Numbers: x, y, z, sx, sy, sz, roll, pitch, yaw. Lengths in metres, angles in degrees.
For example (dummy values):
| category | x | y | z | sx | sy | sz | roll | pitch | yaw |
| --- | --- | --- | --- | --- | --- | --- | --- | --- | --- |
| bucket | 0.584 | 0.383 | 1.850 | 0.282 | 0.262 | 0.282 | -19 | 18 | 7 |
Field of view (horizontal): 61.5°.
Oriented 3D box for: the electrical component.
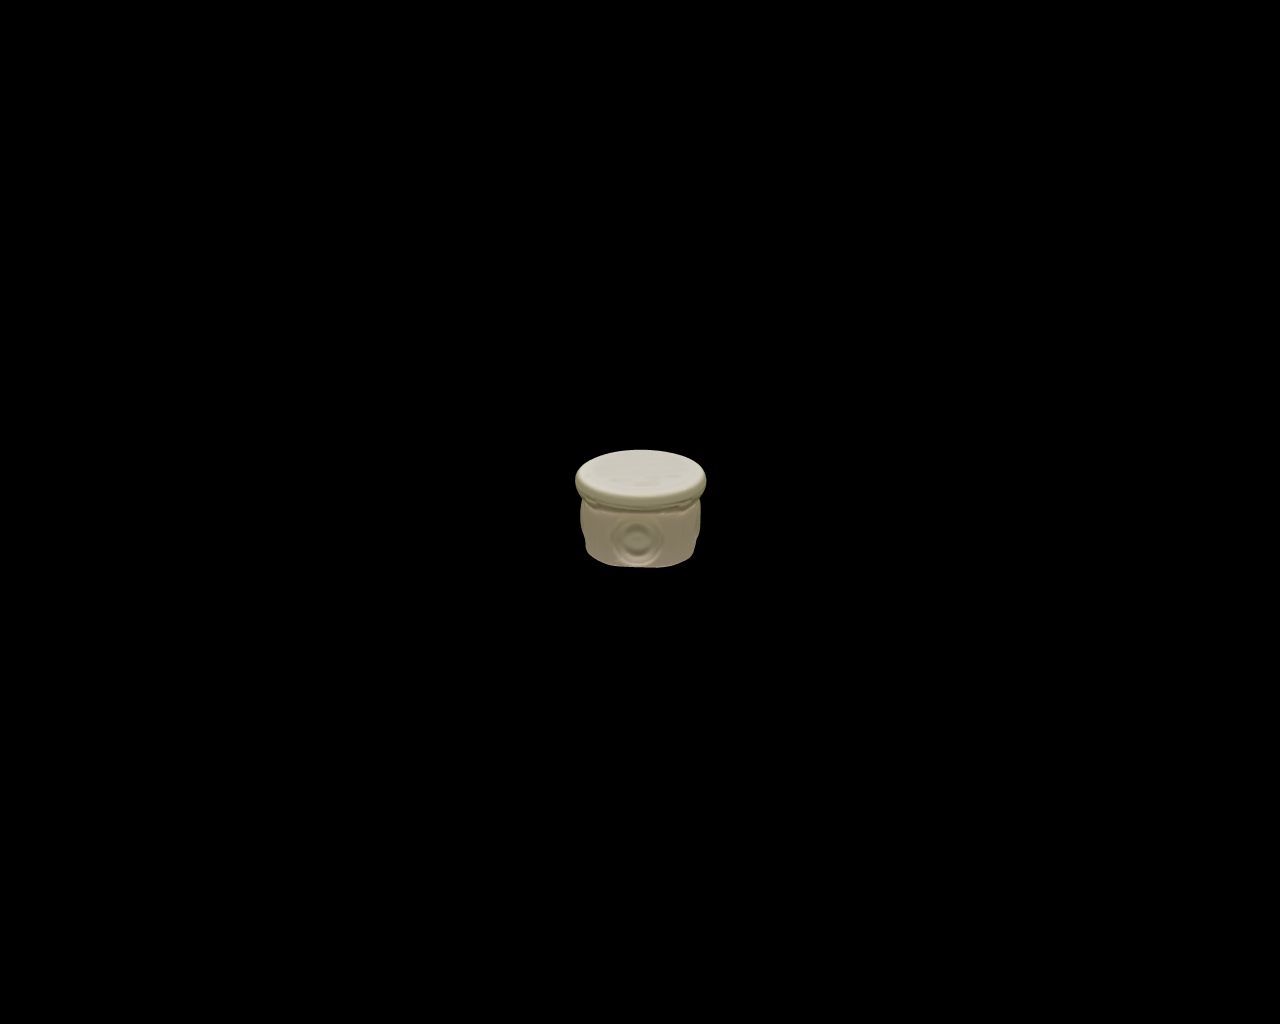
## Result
| category | x | y | z | sx | sy | sz | roll | pitch | yaw |
| --- | --- | --- | --- | --- | --- | --- | --- | --- | --- |
| electrical component | 0.001 | -0.003 | 0.650 | 0.080 | 0.050 | 0.080 | 0 | 24 | 0 |
